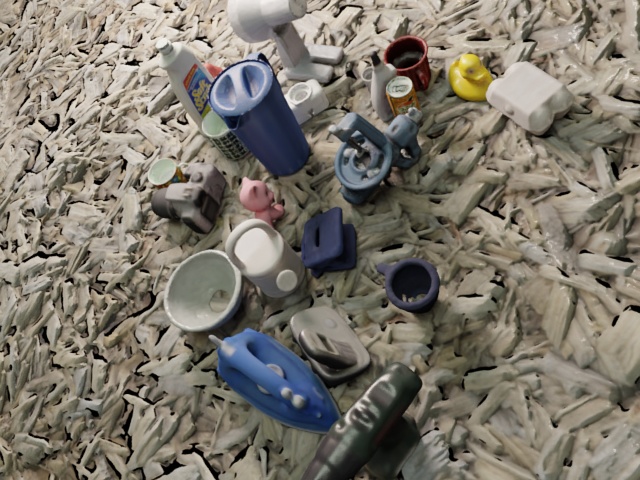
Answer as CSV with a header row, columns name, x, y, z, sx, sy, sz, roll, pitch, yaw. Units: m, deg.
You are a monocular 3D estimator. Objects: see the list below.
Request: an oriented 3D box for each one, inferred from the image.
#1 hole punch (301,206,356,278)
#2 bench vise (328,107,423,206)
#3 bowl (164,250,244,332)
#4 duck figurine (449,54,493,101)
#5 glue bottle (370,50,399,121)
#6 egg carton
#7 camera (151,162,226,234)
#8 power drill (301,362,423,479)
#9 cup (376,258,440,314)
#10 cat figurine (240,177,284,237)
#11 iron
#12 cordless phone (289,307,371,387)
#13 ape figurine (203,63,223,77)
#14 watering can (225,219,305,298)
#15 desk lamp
name,x,y,z,sx,sy,sz,roll,pitch,yaw
hole punch,0.010,0.004,1.077,0.101,0.091,0.108,-10,62,17
bench vise,0.093,-0.188,1.065,0.121,0.220,0.207,25,76,30
bowl,-0.214,0.109,1.120,0.167,0.075,0.167,-9,62,17
duck figurine,0.298,-0.335,1.140,0.077,0.086,0.104,-41,58,-2
glue bottle,0.129,-0.315,1.143,0.078,0.173,0.037,-37,57,0
egg carton,0.392,-0.268,1.080,0.107,0.070,0.150,-41,58,-2
camera,-0.294,-0.097,1.239,0.136,0.101,0.143,4,66,23
power drill,0.075,0.293,0.837,0.075,0.209,0.230,31,78,31
cup,0.153,0.084,0.979,0.117,0.095,0.092,27,77,30
cat figurine,-0.123,-0.062,1.145,0.067,0.118,0.128,-10,61,16
iron,-0.077,0.238,0.962,0.257,0.142,0.119,28,77,30
cordless phone,-0.002,0.160,0.947,0.094,0.185,0.147,-41,58,-2
ape figurine,-0.255,-0.391,1.378,0.076,0.092,0.078,7,67,24
watering can,-0.100,0.030,1.045,0.172,0.194,0.101,18,72,28
desk lamp,-0.077,-0.468,1.276,0.202,0.214,0.118,15,71,27
